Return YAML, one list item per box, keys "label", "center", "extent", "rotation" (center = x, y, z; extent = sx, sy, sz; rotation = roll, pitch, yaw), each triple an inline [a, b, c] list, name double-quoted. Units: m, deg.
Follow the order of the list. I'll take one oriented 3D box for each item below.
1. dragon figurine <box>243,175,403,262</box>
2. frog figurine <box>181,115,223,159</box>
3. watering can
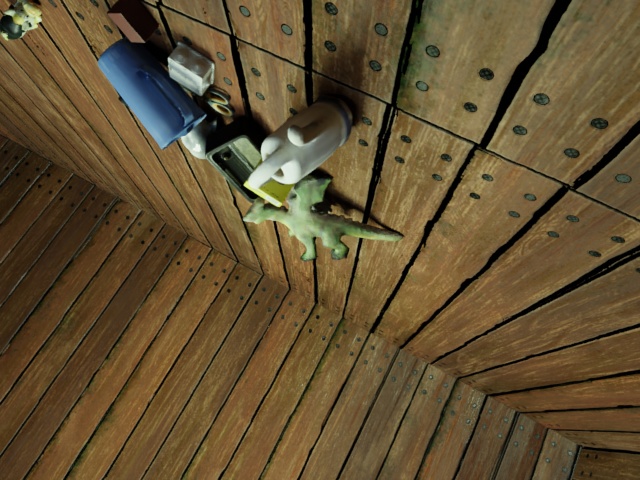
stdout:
- label: "dragon figurine"
  center: [0.004, -0.068, 1.356]
  extent: [0.410, 0.125, 0.237]
  rotation: [-6, 135, 9]
- label: "frog figurine"
  center: [-0.335, -0.282, 1.346]
  extent: [0.160, 0.123, 0.137]
  rotation: [15, 179, 9]
- label: "watering can"
  center: [-0.026, -0.183, 0.942]
  extent: [0.103, 0.227, 0.345]
  rotation: [51, 159, -6]
